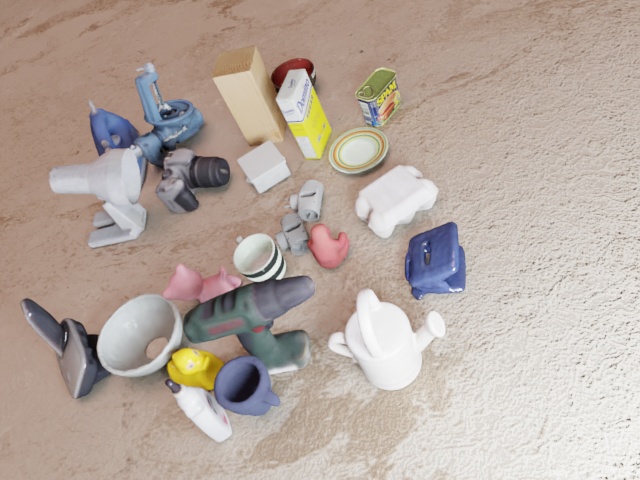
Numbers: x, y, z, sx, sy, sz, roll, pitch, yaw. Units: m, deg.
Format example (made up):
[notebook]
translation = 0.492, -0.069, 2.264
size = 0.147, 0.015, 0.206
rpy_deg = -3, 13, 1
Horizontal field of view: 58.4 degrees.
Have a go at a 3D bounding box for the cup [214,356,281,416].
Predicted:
[cup]
translation = -0.101, 0.249, 0.921
size = 0.117, 0.095, 0.092
rpy_deg = 16, 62, 30

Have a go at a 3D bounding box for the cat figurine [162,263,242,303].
[cat figurine]
translation = -0.226, 0.083, 1.078
size = 0.127, 0.118, 0.067
rpy_deg = -18, 50, 7

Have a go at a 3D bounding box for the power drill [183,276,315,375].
[power drill]
translation = -0.090, 0.139, 0.926
size = 0.229, 0.209, 0.075
rpy_deg = -14, 51, 11

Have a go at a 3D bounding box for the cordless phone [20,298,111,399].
[cordless phone]
translation = -0.478, 0.194, 1.047
size = 0.094, 0.185, 0.147
rpy_deg = -40, 51, -10

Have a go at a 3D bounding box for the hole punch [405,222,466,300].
[hole punch]
translation = 0.193, 0.034, 0.973
size = 0.101, 0.091, 0.108
rpy_deg = -6, 53, 17

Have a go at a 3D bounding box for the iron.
[iron]
translation = -0.509, -0.234, 1.407
size = 0.118, 0.142, 0.257
rpy_deg = -30, 50, -3

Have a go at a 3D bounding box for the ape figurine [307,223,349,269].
[ape figurine]
translation = 0.010, 0.004, 1.065
size = 0.077, 0.092, 0.076
rpy_deg = 3, 56, 23

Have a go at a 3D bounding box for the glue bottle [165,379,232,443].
[glue bottle]
translation = -0.196, 0.258, 0.900
size = 0.037, 0.173, 0.078
rpy_deg = -35, 50, -7

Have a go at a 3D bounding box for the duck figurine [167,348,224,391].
[duck figurine]
translation = -0.226, 0.218, 0.998
size = 0.104, 0.086, 0.077
rpy_deg = -1, 55, 21

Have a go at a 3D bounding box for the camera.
[camera]
translation = -0.282, -0.145, 1.281
size = 0.136, 0.101, 0.143
rpy_deg = 1, 55, 21

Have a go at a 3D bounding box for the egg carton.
[egg carton]
translation = 0.143, -0.076, 1.088
size = 0.150, 0.070, 0.107
rpy_deg = -35, 50, -7

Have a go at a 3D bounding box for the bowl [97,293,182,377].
[bowl]
translation = -0.321, 0.186, 1.065
size = 0.167, 0.075, 0.167
rpy_deg = -10, 52, 14

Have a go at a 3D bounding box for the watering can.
[watering can]
translation = 0.096, 0.141, 0.863
size = 0.173, 0.194, 0.100
rpy_deg = -26, 50, 1

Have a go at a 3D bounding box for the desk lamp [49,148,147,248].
[desk lamp]
translation = -0.461, -0.093, 1.237
size = 0.203, 0.214, 0.118
rpy_deg = -13, 51, 12

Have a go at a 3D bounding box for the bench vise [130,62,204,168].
[bench vise]
translation = -0.378, -0.288, 1.347
size = 0.121, 0.220, 0.207
rpy_deg = 3, 56, 23
